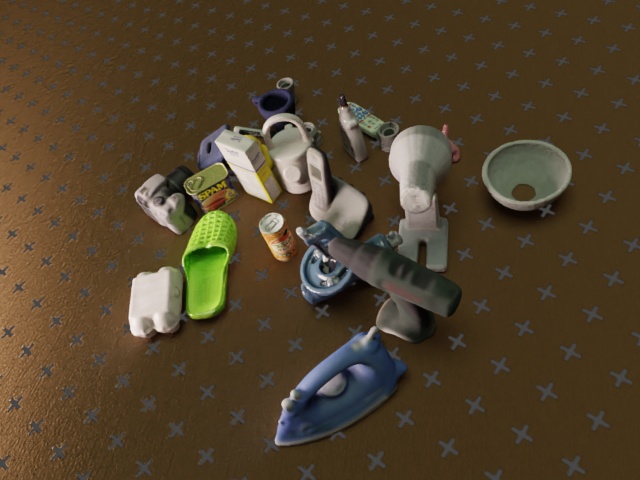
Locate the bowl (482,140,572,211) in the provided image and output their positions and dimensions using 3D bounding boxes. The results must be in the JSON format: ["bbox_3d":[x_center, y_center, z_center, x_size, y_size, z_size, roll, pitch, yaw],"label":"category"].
[{"bbox_3d":[0.408,-0.116,1.139,0.167,0.075,0.167,-8,54,11],"label":"bowl"}]

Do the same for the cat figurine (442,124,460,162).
[{"bbox_3d":[0.240,-0.189,1.212,0.067,0.118,0.128,27,66,30],"label":"cat figurine"}]

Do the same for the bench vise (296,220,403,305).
[{"bbox_3d":[0.041,0.014,1.059,0.207,0.220,0.121,-37,54,-11],"label":"bench vise"}]

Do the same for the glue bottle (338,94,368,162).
[{"bbox_3d":[0.066,-0.255,1.274,0.037,0.173,0.078,-30,53,-6],"label":"glue bottle"}]

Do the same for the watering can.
[{"bbox_3d":[-0.060,-0.194,1.253,0.101,0.194,0.172,-30,53,-6],"label":"watering can"}]

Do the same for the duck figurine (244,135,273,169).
[{"bbox_3d":[-0.161,-0.215,1.365,0.077,0.086,0.104,-32,53,-7],"label":"duck figurine"}]

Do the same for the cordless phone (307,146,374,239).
[{"bbox_3d":[0.032,-0.098,1.163,0.147,0.185,0.094,32,69,32],"label":"cordless phone"}]

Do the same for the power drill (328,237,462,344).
[{"bbox_3d":[0.131,0.090,0.986,0.228,0.209,0.076,18,62,26],"label":"power drill"}]

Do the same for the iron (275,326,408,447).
[{"bbox_3d":[0.015,0.242,0.953,0.258,0.142,0.118,-35,54,-10],"label":"iron"}]

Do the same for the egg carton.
[{"bbox_3d":[-0.334,0.127,1.180,0.107,0.069,0.150,-14,53,6],"label":"egg carton"}]

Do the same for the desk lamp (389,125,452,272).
[{"bbox_3d":[0.193,-0.078,1.085,0.117,0.214,0.203,-2,55,15],"label":"desk lamp"}]

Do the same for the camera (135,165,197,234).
[{"bbox_3d":[-0.343,-0.109,1.331,0.142,0.101,0.137,30,68,31],"label":"camera"}]

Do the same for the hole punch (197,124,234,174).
[{"bbox_3d":[-0.250,-0.212,1.385,0.101,0.091,0.108,-11,53,9],"label":"hole punch"}]

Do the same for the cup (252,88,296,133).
[{"bbox_3d":[-0.109,-0.312,1.414,0.117,0.095,0.092,16,61,25],"label":"cup"}]
